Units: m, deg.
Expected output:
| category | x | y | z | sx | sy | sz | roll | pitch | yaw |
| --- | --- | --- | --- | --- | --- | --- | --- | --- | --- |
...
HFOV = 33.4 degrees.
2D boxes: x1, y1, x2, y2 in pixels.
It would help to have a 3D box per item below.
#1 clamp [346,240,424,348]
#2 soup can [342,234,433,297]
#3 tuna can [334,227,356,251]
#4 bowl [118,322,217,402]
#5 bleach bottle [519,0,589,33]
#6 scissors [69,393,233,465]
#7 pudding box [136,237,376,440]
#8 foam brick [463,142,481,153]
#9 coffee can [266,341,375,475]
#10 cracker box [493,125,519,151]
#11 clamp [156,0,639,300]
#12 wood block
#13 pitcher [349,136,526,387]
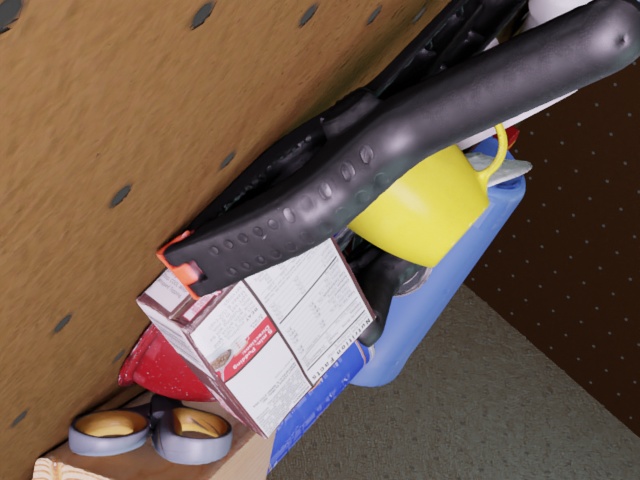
| category | x | y | z | sx | sy | sz | roll | pitch | yaw |
| --- | --- | --- | --- | --- | --- | --- | --- | --- | --- |
| clamp | 0.036 | 0.026 | 0.708 | 0.171 | 0.039 | 0.120 | -45 | -159 | -30 |
| soup can | 0.039 | 0.012 | 0.837 | 0.068 | 0.068 | 0.102 | -47 | -168 | -16 |
| tuna can | -0.005 | 0.001 | 0.734 | 0.086 | 0.034 | 0.086 | -48 | 174 | -7 |
| bowl | -0.042 | 0.042 | 0.623 | 0.162 | 0.055 | 0.162 | -47 | 174 | -7 |
| bleach bottle | 0.212 | -0.200 | 0.899 | 0.102 | 0.068 | 0.250 | -53 | 171 | 0 |
| scissors | -0.109 | 0.101 | 0.637 | 0.202 | 0.096 | 0.016 | -169 | -99 | -68 |
| pudding box | -0.026 | 0.035 | 0.526 | 0.090 | 0.039 | 0.113 | -47 | 144 | -16 |
| foam brick | 0.112 | -0.100 | 0.844 | 0.078 | 0.053 | 0.051 | -47 | 174 | -22 |
| coffee can | -0.038 | 0.109 | 0.862 | 0.140 | 0.103 | 0.103 | -46 | 174 | -21 |
| cracker box | 0.106 | -0.034 | 1.145 | 0.164 | 0.072 | 0.214 | -44 | 172 | -43 |
| clamp | 0.024 | -0.049 | 0.447 | 0.210 | 0.036 | 0.164 | -34 | -162 | 14 |
| wood block | -0.100 | 0.160 | 0.675 | 0.206 | 0.090 | 0.091 | -24 | 128 | -76 |
| pitcher | 0.083 | 0.007 | 0.970 | 0.243 | 0.145 | 0.149 | -56 | -165 | 33 |
